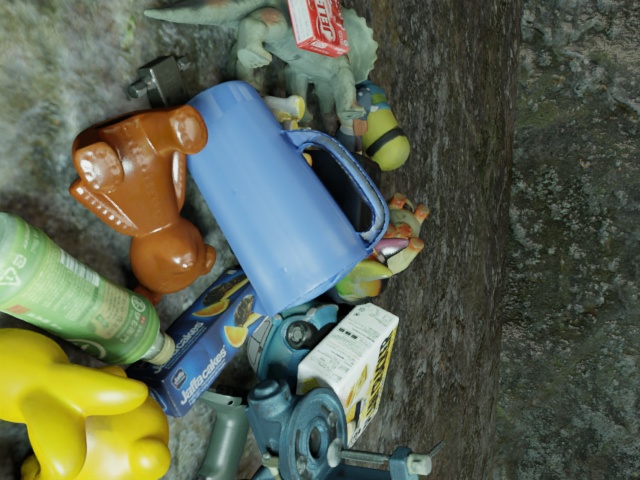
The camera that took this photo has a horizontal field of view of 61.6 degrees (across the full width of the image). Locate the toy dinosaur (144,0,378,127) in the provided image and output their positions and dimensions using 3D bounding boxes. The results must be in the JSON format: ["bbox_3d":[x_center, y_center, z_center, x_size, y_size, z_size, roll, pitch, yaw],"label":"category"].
[{"bbox_3d":[-0.044,-0.270,0.704,0.404,0.131,0.192,21,62,-55],"label":"toy dinosaur"}]

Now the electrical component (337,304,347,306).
[{"bbox_3d":[0.020,0.078,0.892,0.119,0.075,0.047,-51,136,-42],"label":"electrical component"}]

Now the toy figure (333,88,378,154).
[{"bbox_3d":[0.051,-0.177,0.880,0.154,0.064,0.058,103,14,-47],"label":"toy figure"}]

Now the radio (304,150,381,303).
[{"bbox_3d":[0.015,-0.018,0.811,0.073,0.131,0.229,7,87,-59],"label":"radio"}]

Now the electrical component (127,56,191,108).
[{"bbox_3d":[-0.166,-0.162,0.582,0.094,0.021,0.063,-56,139,-44],"label":"electrical component"}]

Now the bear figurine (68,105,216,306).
[{"bbox_3d":[-0.157,-0.021,0.517,0.120,0.132,0.195,-29,116,-28],"label":"bear figurine"}]

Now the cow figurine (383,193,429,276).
[{"bbox_3d":[0.122,-0.010,0.896,0.127,0.085,0.195,-60,-175,35],"label":"cow figurine"}]

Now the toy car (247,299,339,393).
[{"bbox_3d":[-0.047,0.144,0.745,0.109,0.103,0.161,6,110,-64],"label":"toy car"}]

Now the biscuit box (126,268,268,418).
[{"bbox_3d":[-0.132,0.113,0.633,0.203,0.063,0.059,-51,134,-47],"label":"biscuit box"}]

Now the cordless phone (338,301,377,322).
[{"bbox_3d":[0.080,0.095,1.009,0.146,0.089,0.184,59,25,-44],"label":"cordless phone"}]

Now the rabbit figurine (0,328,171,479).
[{"bbox_3d":[-0.211,0.142,0.434,0.122,0.162,0.173,-50,118,-30],"label":"rabbit figurine"}]

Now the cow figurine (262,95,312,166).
[{"bbox_3d":[-0.061,-0.126,0.722,0.167,0.098,0.068,74,24,-66],"label":"cow figurine"}]

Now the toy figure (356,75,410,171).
[{"bbox_3d":[0.094,-0.206,0.939,0.082,0.089,0.180,-13,83,-36],"label":"toy figure"}]

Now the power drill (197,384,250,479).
[{"bbox_3d":[-0.134,0.278,0.633,0.232,0.086,0.207,26,67,-60],"label":"power drill"}]

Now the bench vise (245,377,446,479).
[{"bbox_3d":[0.014,0.261,0.605,0.129,0.241,0.223,-18,98,-58],"label":"bench vise"}]

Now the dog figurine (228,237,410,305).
[{"bbox_3d":[-0.001,-0.002,0.696,0.108,0.219,0.191,-52,137,-50],"label":"dog figurine"}]
